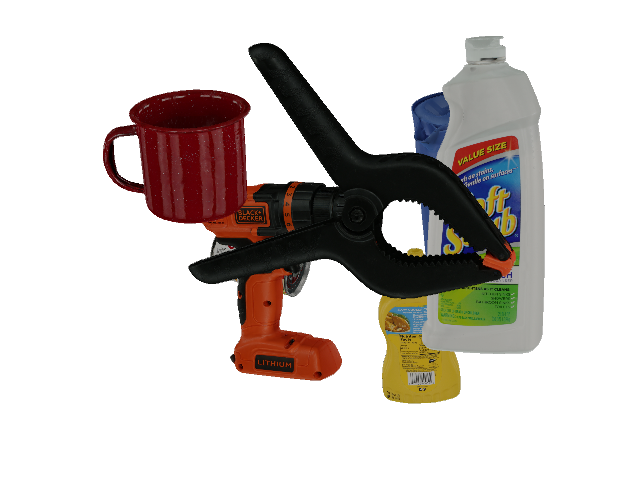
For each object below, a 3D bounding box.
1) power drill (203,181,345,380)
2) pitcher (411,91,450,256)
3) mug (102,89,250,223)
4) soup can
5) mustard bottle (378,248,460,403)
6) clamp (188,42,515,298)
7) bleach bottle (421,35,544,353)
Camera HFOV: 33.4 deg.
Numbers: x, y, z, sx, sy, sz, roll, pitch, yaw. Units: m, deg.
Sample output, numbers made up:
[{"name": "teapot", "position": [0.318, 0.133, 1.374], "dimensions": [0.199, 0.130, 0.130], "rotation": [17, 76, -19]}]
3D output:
[{"name": "power drill", "position": [-0.025, 0.036, 1.017], "dimensions": [0.185, 0.188, 0.057], "rotation": [2, 13, 29]}, {"name": "pitcher", "position": [0.186, -0.054, 1.268], "dimensions": [0.149, 0.243, 0.145], "rotation": [-2, 24, 5]}, {"name": "mug", "position": [-0.112, -0.064, 0.837], "dimensions": [0.117, 0.081, 0.093], "rotation": [-4, 27, -5]}, {"name": "soup can", "position": [-0.070, 0.022, 1.262], "dimensions": [0.102, 0.068, 0.068], "rotation": [14, 5, 20]}, {"name": "mustard bottle", "position": [0.119, 0.101, 1.292], "dimensions": [0.096, 0.192, 0.058], "rotation": [-2, 21, 6]}, {"name": "clamp", "position": [0.024, -0.029, 0.680], "dimensions": [0.210, 0.165, 0.036], "rotation": [13, 16, 12]}, {"name": "bleach bottle", "position": [0.128, -0.037, 0.862], "dimensions": [0.103, 0.251, 0.068], "rotation": [1, 15, 20]}]
